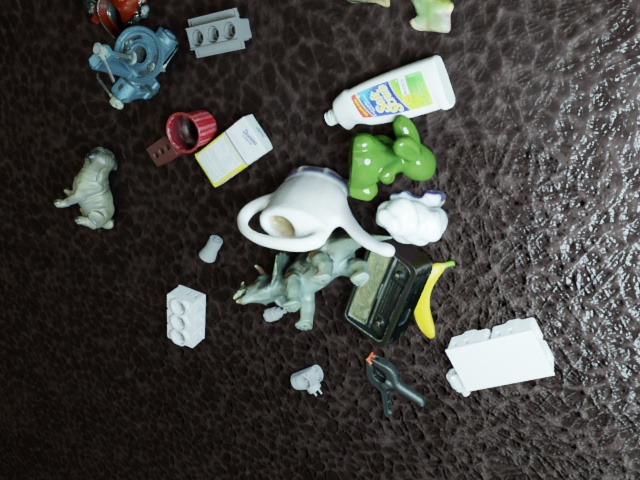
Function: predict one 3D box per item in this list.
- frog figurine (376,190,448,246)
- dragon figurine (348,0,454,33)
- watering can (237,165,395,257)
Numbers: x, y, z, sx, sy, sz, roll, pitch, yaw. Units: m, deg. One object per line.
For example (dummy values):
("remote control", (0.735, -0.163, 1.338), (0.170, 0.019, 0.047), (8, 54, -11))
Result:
("frog figurine", (0.173, -0.033, 1.008), (0.138, 0.162, 0.120), (19, 120, 17))
("dragon figurine", (0.096, -0.519, 0.873), (0.411, 0.124, 0.238), (46, 126, 2))
("watering can", (0.003, -0.053, 1.051), (0.348, 0.229, 0.101), (8, 134, 21))
